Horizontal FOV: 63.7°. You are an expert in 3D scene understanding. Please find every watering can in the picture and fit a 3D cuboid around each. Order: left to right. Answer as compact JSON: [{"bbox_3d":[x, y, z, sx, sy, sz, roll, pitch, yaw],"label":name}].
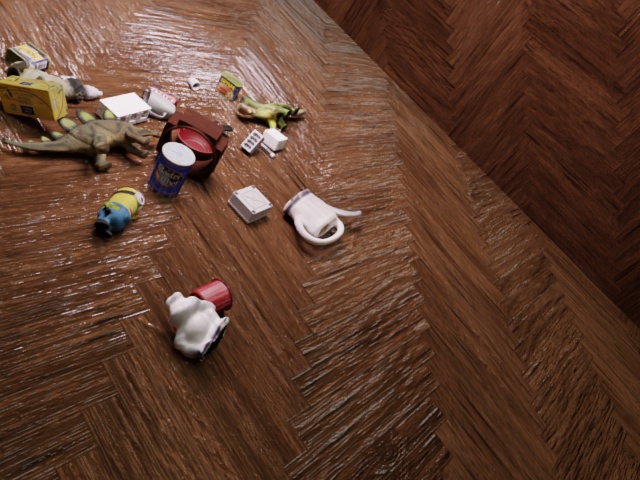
[{"bbox_3d":[0.006,-0.095,1.885,0.225,0.102,0.353,43,37,9],"label":"watering can"}]

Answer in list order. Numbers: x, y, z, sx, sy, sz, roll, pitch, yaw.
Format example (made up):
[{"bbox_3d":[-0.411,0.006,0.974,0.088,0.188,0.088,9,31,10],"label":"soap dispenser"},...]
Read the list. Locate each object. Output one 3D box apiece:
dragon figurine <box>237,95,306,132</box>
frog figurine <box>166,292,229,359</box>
[{"bbox_3d":[-0.229,-0.579,2.249,0.243,0.120,0.416,31,26,6],"label":"dragon figurine"},{"bbox_3d":[-0.317,0.208,1.270,0.160,0.138,0.121,30,-10,9],"label":"frog figurine"}]
